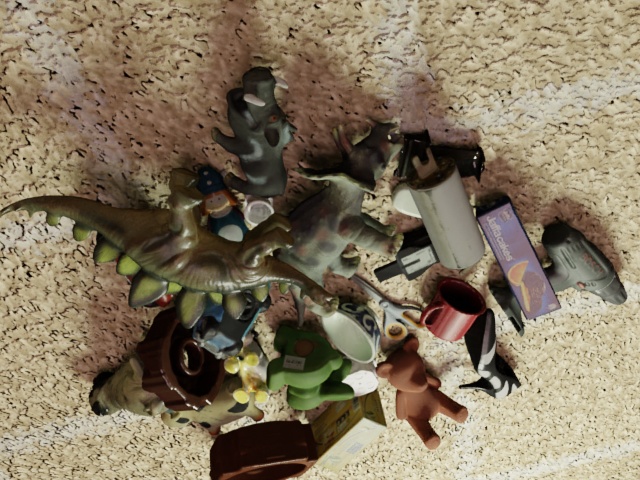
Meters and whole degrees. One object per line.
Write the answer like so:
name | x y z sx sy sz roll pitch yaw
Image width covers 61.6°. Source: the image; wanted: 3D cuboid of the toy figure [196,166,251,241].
toy figure | -0.149 -0.041 0.830 0.064 0.058 0.154 -38 128 -28

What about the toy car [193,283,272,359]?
toy car | -0.160 0.110 0.897 0.103 0.161 0.109 9 153 42

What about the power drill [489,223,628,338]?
power drill | 0.430 0.091 0.975 0.207 0.086 0.231 -32 120 19

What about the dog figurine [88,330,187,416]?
dog figurine | -0.342 0.283 0.961 0.190 0.172 0.121 -42 108 12

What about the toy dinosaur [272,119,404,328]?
toy dinosaur | -0.003 -0.002 0.844 0.192 0.131 0.404 35 123 -7

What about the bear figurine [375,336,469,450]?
bear figurine | 0.199 0.297 1.063 0.120 0.132 0.195 -36 130 -16

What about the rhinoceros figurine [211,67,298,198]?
rhinoceros figurine | -0.085 -0.139 0.729 0.112 0.073 0.190 23 136 27

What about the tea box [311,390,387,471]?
tea box | 0.056 0.390 1.122 0.068 0.098 0.169 28 118 -23

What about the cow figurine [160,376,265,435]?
cow figurine | -0.221 0.321 1.049 0.195 0.085 0.127 -18 130 8

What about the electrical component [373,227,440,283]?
electrical component | 0.148 0.030 0.917 0.119 0.048 0.074 -28 122 12

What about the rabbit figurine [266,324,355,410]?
rabbit figurine | -0.017 0.250 1.002 0.159 0.121 0.170 0 133 -1

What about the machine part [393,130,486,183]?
machine part | 0.187 -0.123 0.825 0.139 0.039 0.084 5 118 -9

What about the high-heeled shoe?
high-heeled shoe | 0.358 0.226 1.061 0.145 0.086 0.248 -3 128 -10

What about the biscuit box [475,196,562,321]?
biscuit box | 0.324 0.029 0.884 0.063 0.059 0.202 -26 98 19

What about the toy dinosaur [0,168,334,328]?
toy dinosaur | -0.203 0.008 0.749 0.471 0.105 0.198 25 106 -6

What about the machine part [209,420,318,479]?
machine part | -0.119 0.440 1.101 0.201 0.087 0.201 0 143 -21

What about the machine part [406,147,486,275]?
machine part | 0.195 -0.038 0.819 0.079 0.079 0.243 -25 123 10

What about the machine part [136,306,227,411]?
machine part | -0.230 0.200 0.915 0.056 0.179 0.179 -16 126 24

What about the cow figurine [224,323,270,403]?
cow figurine | -0.132 0.208 0.987 0.068 0.098 0.167 -9 108 11

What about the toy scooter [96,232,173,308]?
toy scooter | -0.256 0.034 0.842 0.135 0.075 0.183 -4 128 20
